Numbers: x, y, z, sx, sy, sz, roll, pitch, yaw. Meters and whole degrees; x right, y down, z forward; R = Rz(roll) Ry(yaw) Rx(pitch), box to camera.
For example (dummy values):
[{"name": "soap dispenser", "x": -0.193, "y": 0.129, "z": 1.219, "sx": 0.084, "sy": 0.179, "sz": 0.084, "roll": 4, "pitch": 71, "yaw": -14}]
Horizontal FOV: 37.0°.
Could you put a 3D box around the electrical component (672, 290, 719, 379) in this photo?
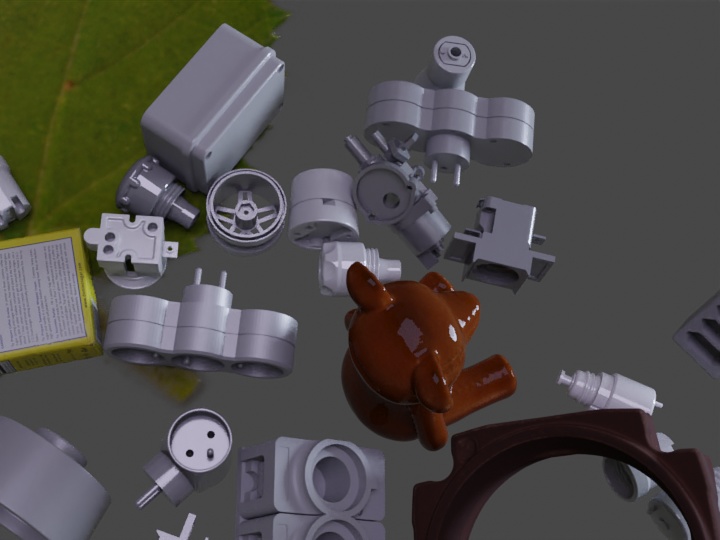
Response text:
[{"name": "electrical component", "x": 0.296, "y": 0.036, "z": 0.847, "sx": 0.047, "sy": 0.065, "sz": 0.077, "roll": 46, "pitch": 42, "yaw": 10}]

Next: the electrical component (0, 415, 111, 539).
[{"name": "electrical component", "x": -0.217, "y": 0.141, "z": 0.718, "sx": 0.108, "sy": 0.108, "sz": 0.060, "roll": 32, "pitch": 63, "yaw": 5}]

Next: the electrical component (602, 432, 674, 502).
[{"name": "electrical component", "x": 0.212, "y": 0.146, "z": 0.805, "sx": 0.046, "sy": 0.040, "sz": 0.040, "roll": -21, "pitch": 74, "yaw": -20}]

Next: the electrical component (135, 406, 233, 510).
[{"name": "electrical component", "x": -0.124, "y": 0.137, "z": 0.745, "sx": 0.079, "sy": 0.077, "sz": 0.043, "roll": -41, "pitch": 80, "yaw": -19}]

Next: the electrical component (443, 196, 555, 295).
[{"name": "electrical component", "x": 0.112, "y": -0.021, "z": 0.853, "sx": 0.081, "sy": 0.042, "sz": 0.063, "roll": 14, "pitch": 65, "yaw": -3}]

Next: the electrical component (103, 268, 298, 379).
[{"name": "electrical component", "x": -0.115, "y": 0.034, "z": 0.797, "sx": 0.138, "sy": 0.052, "sz": 0.073, "roll": 7, "pitch": 69, "yaw": -5}]

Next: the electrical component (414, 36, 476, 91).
[{"name": "electrical component", "x": 0.071, "y": -0.162, "z": 0.886, "sx": 0.044, "sy": 0.065, "sz": 0.044, "roll": 3, "pitch": 70, "yaw": -8}]

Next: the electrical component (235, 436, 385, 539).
[{"name": "electrical component", "x": -0.032, "y": 0.194, "z": 0.725, "sx": 0.089, "sy": 0.062, "sz": 0.150, "roll": 14, "pitch": 66, "yaw": -33}]

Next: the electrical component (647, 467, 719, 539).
[{"name": "electrical component", "x": 0.251, "y": 0.170, "z": 0.800, "sx": 0.078, "sy": 0.040, "sz": 0.040, "roll": -31, "pitch": 76, "yaw": -17}]

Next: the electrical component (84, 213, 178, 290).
[{"name": "electrical component", "x": -0.170, "y": -0.013, "z": 0.806, "sx": 0.066, "sy": 0.055, "sz": 0.048, "roll": 4, "pitch": 69, "yaw": -6}]

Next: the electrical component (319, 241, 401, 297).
[{"name": "electrical component", "x": 0.000, "y": 0.000, "z": 0.830, "sx": 0.062, "sy": 0.043, "sz": 0.043, "roll": 2, "pitch": 70, "yaw": -8}]

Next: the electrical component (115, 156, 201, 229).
[{"name": "electrical component", "x": -0.154, "y": -0.055, "z": 0.830, "sx": 0.062, "sy": 0.048, "sz": 0.048, "roll": 33, "pitch": 69, "yaw": -2}]

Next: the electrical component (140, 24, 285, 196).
[{"name": "electrical component", "x": -0.112, "y": -0.124, "z": 0.843, "sx": 0.057, "sy": 0.078, "sz": 0.113, "roll": 33, "pitch": 69, "yaw": 8}]

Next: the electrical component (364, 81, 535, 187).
[{"name": "electrical component", "x": 0.072, "y": -0.102, "z": 0.872, "sx": 0.138, "sy": 0.052, "sz": 0.073, "roll": 8, "pitch": 69, "yaw": -4}]

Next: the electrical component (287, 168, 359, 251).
[{"name": "electrical component", "x": -0.029, "y": -0.047, "z": 0.838, "sx": 0.055, "sy": 0.055, "sz": 0.047, "roll": 2, "pitch": 66, "yaw": -6}]

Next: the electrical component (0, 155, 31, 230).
[{"name": "electrical component", "x": -0.278, "y": -0.058, "z": 0.818, "sx": 0.040, "sy": 0.040, "sz": 0.046, "roll": -34, "pitch": 83, "yaw": -17}]

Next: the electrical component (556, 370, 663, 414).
[{"name": "electrical component", "x": 0.188, "y": 0.097, "z": 0.819, "sx": 0.078, "sy": 0.040, "sz": 0.040, "roll": 23, "pitch": 69, "yaw": 2}]

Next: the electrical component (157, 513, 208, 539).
[{"name": "electrical component", "x": -0.118, "y": 0.212, "z": 0.737, "sx": 0.064, "sy": 0.042, "sz": 0.081, "roll": 21, "pitch": 69, "yaw": -3}]
